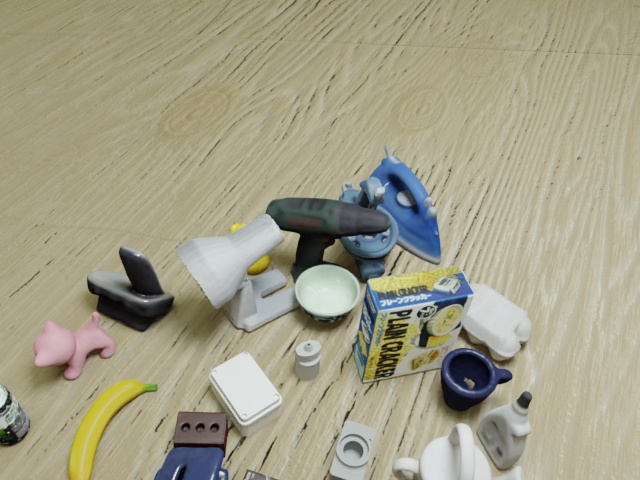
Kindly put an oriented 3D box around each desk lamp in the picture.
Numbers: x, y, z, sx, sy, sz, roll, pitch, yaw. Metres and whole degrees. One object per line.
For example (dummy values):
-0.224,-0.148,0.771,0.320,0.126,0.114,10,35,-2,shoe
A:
-0.138,0.059,1.005,0.204,0.214,0.117,-25,53,-26,desk lamp

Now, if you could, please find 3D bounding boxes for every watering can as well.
0.193,0.325,0.795,0.173,0.194,0.100,-7,48,-11,watering can

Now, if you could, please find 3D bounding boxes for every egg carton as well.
0.311,0.149,1.058,0.150,0.069,0.107,36,54,26,egg carton

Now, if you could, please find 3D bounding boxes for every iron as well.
0.191,-0.081,1.216,0.119,0.141,0.257,-20,51,-22,iron

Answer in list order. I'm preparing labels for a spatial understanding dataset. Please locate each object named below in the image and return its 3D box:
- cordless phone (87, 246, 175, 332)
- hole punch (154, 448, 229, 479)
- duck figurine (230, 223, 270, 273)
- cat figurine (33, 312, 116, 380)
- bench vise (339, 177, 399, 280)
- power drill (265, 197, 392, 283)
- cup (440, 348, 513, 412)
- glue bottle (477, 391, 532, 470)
-0.341,0.061,1.004,0.147,0.185,0.094,17,48,11,cordless phone
-0.189,0.351,0.808,0.101,0.091,0.108,9,47,4,hole punch
-0.143,0.009,1.139,0.078,0.086,0.104,-31,56,-29,duck figurine
-0.412,0.168,0.943,0.067,0.118,0.128,35,53,25,cat figurine
0.075,-0.054,1.126,0.122,0.220,0.206,-23,53,-24,bench vise
0.010,0.004,1.073,0.229,0.208,0.076,14,47,8,power drill
0.251,0.240,0.949,0.118,0.095,0.091,1,47,-4,cup
0.288,0.277,0.864,0.037,0.173,0.078,-12,49,-16,glue bottle
